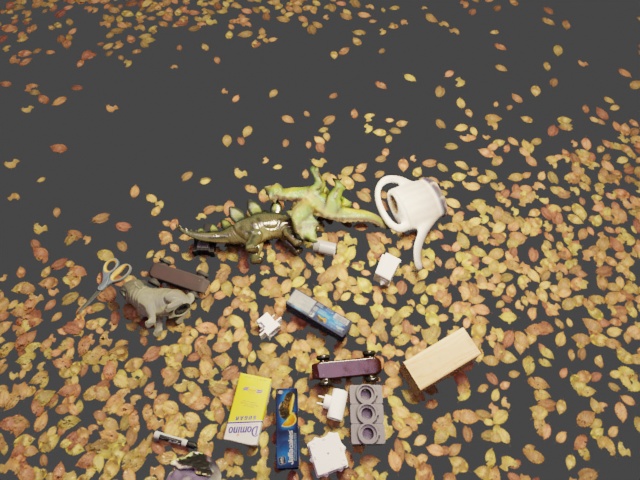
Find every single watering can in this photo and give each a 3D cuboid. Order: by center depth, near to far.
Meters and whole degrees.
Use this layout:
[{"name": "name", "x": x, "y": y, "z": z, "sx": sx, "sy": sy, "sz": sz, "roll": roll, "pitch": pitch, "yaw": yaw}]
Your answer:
[{"name": "watering can", "x": 0.320, "y": -0.078, "z": 1.690, "sx": 0.225, "sy": 0.102, "sz": 0.353, "roll": -19, "pitch": 66, "yaw": -13}]

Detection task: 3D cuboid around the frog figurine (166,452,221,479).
[{"name": "frog figurine", "x": -0.325, "y": 0.633, "z": 1.308, "sx": 0.137, "sy": 0.123, "sz": 0.158, "roll": 10, "pitch": 98, "yaw": -5}]

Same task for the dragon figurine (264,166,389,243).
[{"name": "dragon figurine", "x": 0.005, "y": -0.084, "z": 1.661, "sx": 0.412, "sy": 0.119, "sz": 0.247, "roll": 33, "pitch": 61, "yaw": 8}]
